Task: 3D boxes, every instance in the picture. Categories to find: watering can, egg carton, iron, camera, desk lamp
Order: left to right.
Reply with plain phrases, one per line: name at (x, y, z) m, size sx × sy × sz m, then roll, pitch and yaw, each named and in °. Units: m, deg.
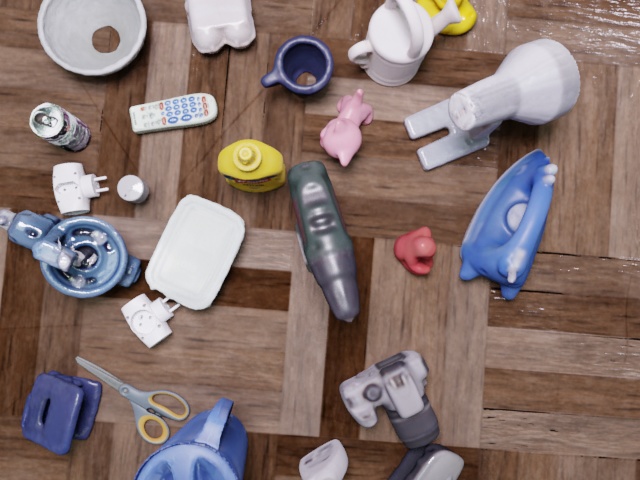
egg carton at (-0.165, -0.381, 0.933) m, size 0.107 × 0.069 × 0.150 m, roll -11°, pitch 88°, yaw -3°
camera at (0.120, 0.262, 0.897) m, size 0.143 × 0.100 × 0.137 m, roll -26°, pitch 88°, yaw -3°
watering can at (0.129, -0.320, 0.879) m, size 0.173 × 0.194 × 0.101 m, roll -44°, pitch 89°, yaw -3°
desk lamp at (0.254, -0.198, 0.868) m, size 0.203 × 0.213 × 0.118 m, roll -24°, pitch 88°, yaw -3°
iron at (0.319, -0.039, 0.899) m, size 0.118 × 0.141 × 0.258 m, roll 23°, pitch 87°, yaw -1°

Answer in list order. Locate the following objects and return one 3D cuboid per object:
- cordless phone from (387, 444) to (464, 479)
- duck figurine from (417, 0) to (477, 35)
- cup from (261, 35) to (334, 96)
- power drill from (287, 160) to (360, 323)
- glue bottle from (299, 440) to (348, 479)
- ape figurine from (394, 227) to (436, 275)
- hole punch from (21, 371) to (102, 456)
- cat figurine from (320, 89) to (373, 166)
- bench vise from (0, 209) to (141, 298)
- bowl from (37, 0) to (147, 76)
cordless phone at (0.165, 0.389, 0.850) m, size 0.094 × 0.185 × 0.148 m, roll 32°, pitch 87°, yaw 0°
duck figurine at (0.214, -0.390, 0.940) m, size 0.104 × 0.086 × 0.077 m, roll 30°, pitch 87°, yaw 0°
cup at (-0.037, -0.262, 0.919) m, size 0.118 × 0.095 × 0.092 m, roll -24°, pitch 88°, yaw -3°
power drill at (0.008, 0.003, 0.851) m, size 0.075 × 0.208 × 0.230 m, roll -17°, pitch 88°, yaw -3°
glue bottle at (0.007, 0.351, 0.852) m, size 0.078 × 0.173 × 0.037 m, roll -28°, pitch 88°, yaw -3°
ape figurine at (0.159, 0.015, 0.915) m, size 0.076 × 0.092 × 0.078 m, roll 23°, pitch 87°, yaw -1°
hole punch at (-0.406, 0.265, 0.881) m, size 0.101 × 0.091 × 0.109 m, roll 13°, pitch 87°, yaw -1°
cat figurine at (0.041, -0.179, 0.907) m, size 0.067 × 0.117 × 0.128 m, roll 23°, pitch 87°, yaw 0°
bench vise at (-0.385, 0.020, 0.830) m, size 0.207 × 0.219 × 0.121 m, roll 7°, pitch 87°, yaw -2°
bowl at (-0.354, -0.336, 0.921) m, size 0.167 × 0.074 × 0.167 m, roll 0°, pitch 87°, yaw -2°
